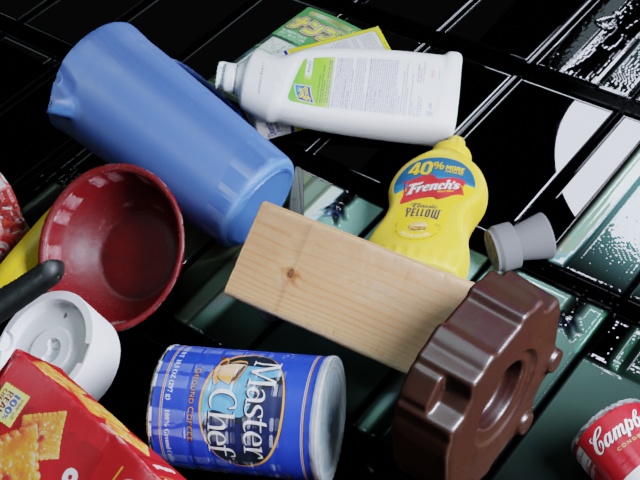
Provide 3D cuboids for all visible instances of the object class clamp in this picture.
[{"bbox_3d":[-0.324,0.079,0.964,0.165,0.036,0.210,15,77,34],"label":"clamp"}]

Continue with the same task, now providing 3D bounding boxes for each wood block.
[{"bbox_3d":[0.036,0.048,0.918,0.206,0.090,0.091,22,88,21],"label":"wood block"}]

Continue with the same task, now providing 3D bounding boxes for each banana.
[{"bbox_3d":[-0.281,0.004,1.073,0.037,0.070,0.197,39,63,-6],"label":"banana"}]

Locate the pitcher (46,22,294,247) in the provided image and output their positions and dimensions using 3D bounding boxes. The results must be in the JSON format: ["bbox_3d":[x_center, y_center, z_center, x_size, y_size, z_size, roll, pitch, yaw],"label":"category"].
[{"bbox_3d":[-0.141,-0.106,1.082,0.243,0.145,0.149,38,81,17],"label":"pitcher"}]

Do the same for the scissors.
[{"bbox_3d":[-0.007,0.001,1.054,0.096,0.016,0.201,8,49,15],"label":"scissors"}]

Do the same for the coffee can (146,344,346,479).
[{"bbox_3d":[-0.057,0.141,0.870,0.140,0.103,0.102,3,47,13],"label":"coffee can"}]

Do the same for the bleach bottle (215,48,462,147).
[{"bbox_3d":[0.018,-0.162,1.119,0.251,0.068,0.102,8,72,-1],"label":"bleach bottle"}]

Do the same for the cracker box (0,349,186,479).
[{"bbox_3d":[-0.203,0.209,0.814,0.214,0.072,0.164,32,84,33],"label":"cracker box"}]

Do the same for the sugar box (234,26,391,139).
[{"bbox_3d":[-0.001,-0.174,1.190,0.176,0.048,0.093,-17,54,-7],"label":"sugar box"}]

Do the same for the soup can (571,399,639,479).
[{"bbox_3d":[0.246,0.179,0.802,0.068,0.068,0.102,-24,48,-12],"label":"soup can"}]

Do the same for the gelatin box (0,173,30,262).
[{"bbox_3d":[-0.337,-0.014,1.079,0.073,0.089,0.030,-32,52,-19],"label":"gelatin box"}]

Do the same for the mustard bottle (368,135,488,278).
[{"bbox_3d":[0.111,-0.033,1.035,0.096,0.058,0.191,4,47,22],"label":"mustard bottle"}]

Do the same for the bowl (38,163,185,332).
[{"bbox_3d":[-0.188,0.011,1.022,0.162,0.055,0.162,-4,79,22],"label":"bowl"}]
